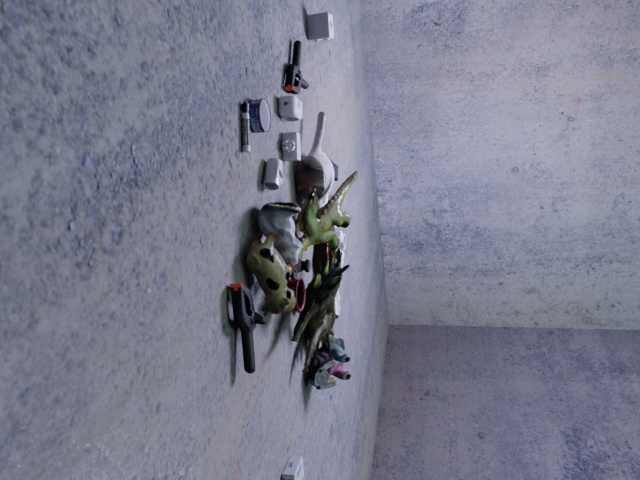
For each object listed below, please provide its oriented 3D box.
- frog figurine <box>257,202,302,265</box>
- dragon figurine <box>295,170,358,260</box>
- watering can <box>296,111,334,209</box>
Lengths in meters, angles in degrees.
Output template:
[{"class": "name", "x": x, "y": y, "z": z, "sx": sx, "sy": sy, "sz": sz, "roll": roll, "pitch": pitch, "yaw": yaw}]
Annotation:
[{"class": "frog figurine", "x": -0.104, "y": -0.015, "z": 1.318, "sx": 0.123, "sy": 0.158, "sz": 0.138, "roll": 3, "pitch": 9, "yaw": -33}, {"class": "dragon figurine", "x": 0.005, "y": -0.081, "z": 1.619, "sx": 0.123, "sy": 0.414, "sz": 0.240, "roll": 21, "pitch": -10, "yaw": 19}, {"class": "watering can", "x": -0.012, "y": -0.258, "z": 1.738, "sx": 0.104, "sy": 0.345, "sz": 0.226, "roll": -1, "pitch": 11, "yaw": 14}]
